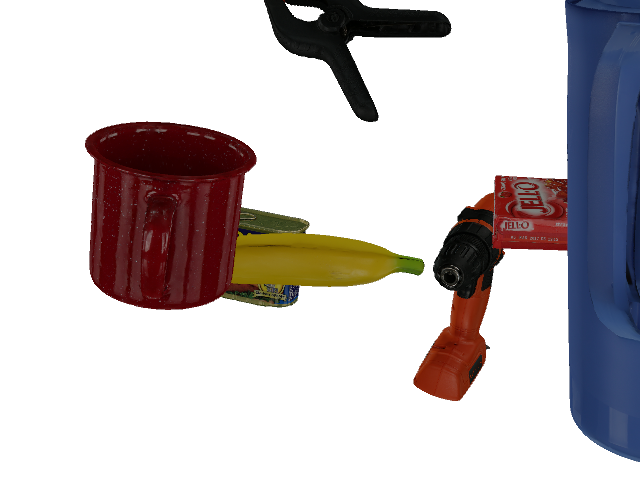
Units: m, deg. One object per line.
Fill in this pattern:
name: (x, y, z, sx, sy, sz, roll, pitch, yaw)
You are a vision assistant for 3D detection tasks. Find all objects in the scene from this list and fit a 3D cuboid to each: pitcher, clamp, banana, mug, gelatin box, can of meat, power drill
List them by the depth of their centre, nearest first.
pitcher: (0.183, -0.007, 0.548, 0.149, 0.243, 0.145, -4, 18, -7)
mug: (-0.085, -0.009, 0.586, 0.093, 0.081, 0.117, 5, 23, -7)
banana: (-0.024, 0.018, 0.798, 0.198, 0.037, 0.069, 2, -19, 35)
gelatin box: (0.172, -0.023, 0.835, 0.073, 0.030, 0.089, 3, 24, 9)
clamp: (0.025, -0.188, 0.930, 0.120, 0.171, 0.039, -40, -21, -18)
power drill: (0.140, 0.060, 1.044, 0.057, 0.188, 0.184, 20, 28, 18)
can of meat: (-0.067, 0.017, 1.087, 0.102, 0.084, 0.057, 11, 17, 17)
